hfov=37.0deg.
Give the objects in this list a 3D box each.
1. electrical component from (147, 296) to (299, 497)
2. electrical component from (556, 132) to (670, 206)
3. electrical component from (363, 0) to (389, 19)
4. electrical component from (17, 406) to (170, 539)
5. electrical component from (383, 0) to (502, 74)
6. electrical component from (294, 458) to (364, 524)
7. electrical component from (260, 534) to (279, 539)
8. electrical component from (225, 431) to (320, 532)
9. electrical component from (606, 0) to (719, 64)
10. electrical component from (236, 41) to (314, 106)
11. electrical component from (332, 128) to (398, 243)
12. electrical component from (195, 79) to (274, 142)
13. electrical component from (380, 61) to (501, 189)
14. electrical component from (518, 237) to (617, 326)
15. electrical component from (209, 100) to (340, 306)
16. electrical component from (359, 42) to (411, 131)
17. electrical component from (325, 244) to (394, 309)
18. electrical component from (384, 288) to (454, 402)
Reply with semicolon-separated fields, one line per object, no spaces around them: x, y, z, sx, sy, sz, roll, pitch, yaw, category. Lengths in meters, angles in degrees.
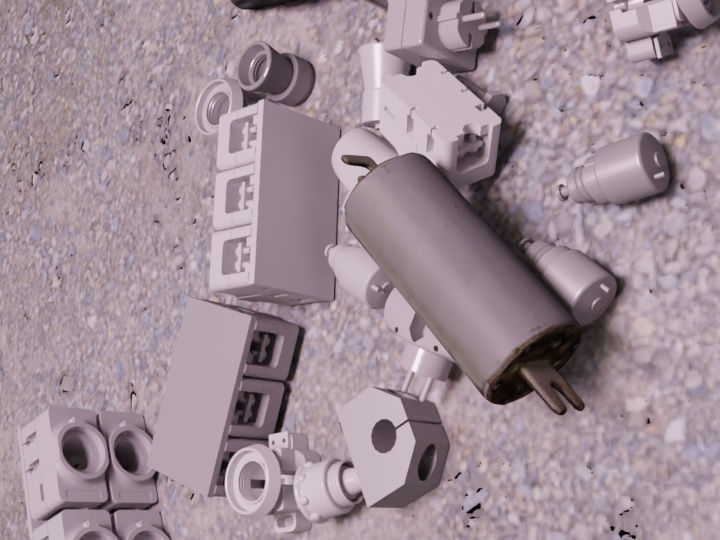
-0.113;0.107;0.909;0.089;0.062;0.150;14;90;45;electrical component
0.164;-0.061;0.700;0.078;0.040;0.040;-18;68;40;electrical component
0.043;-0.229;0.855;0.081;0.042;0.063;-40;59;31;electrical component
-0.236;0.220;0.968;0.060;0.105;0.186;-35;58;33;electrical component
0.069;-0.181;0.801;0.077;0.066;0.047;0;80;44;electrical component
-0.016;0.163;0.816;0.062;0.048;0.048;-23;64;30;electrical component
-0.086;0.247;0.862;0.081;0.043;0.043;-48;51;25;electrical component
-0.070;0.168;0.856;0.058;0.057;0.078;-18;68;40;electrical component
0.194;-0.177;0.683;0.057;0.058;0.078;-8;101;39;electrical component
-0.074;-0.171;0.943;0.045;0.055;0.045;-12;72;41;electrical component
0.010;-0.060;0.845;0.077;0.043;0.079;42;117;41;electrical component
-0.111;-0.139;0.970;0.058;0.057;0.078;-50;51;24;electrical component
0.057;-0.102;0.788;0.089;0.050;0.055;50;153;37;electrical component
0.134;0.003;0.712;0.078;0.040;0.040;45;111;40;electrical component
-0.071;-0.051;0.888;0.062;0.089;0.150;-9;74;42;electrical component
0.020;-0.144;0.858;0.044;0.044;0.065;-2;84;44;electrical component
0.000;0.000;0.842;0.078;0.040;0.040;34;104;43;electrical component
0.052;0.055;0.775;0.077;0.043;0.079;23;93;44;electrical component
